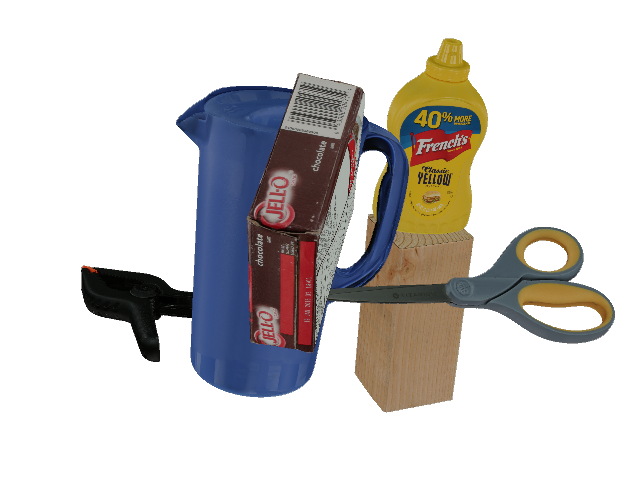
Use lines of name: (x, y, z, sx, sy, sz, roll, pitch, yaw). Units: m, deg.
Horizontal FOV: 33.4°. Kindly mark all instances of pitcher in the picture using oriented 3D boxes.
pitcher: (-0.032, 0.003, 0.880, 0.149, 0.243, 0.144, 24, 27, 32)

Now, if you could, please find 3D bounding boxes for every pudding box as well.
pudding box: (-0.007, -0.014, 0.540, 0.039, 0.113, 0.090, 12, -43, 7)

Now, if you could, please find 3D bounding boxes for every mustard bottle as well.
mustard bottle: (0.111, -0.101, 1.033, 0.096, 0.192, 0.058, 3, 28, -9)

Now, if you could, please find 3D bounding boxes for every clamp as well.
clamp: (-0.185, 0.069, 1.112, 0.210, 0.036, 0.164, 15, 20, 29)

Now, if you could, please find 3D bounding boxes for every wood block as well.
wood block: (0.101, 0.077, 1.195, 0.090, 0.206, 0.090, -7, 28, -20)

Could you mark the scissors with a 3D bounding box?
scissors: (0.101, 0.020, 0.718, 0.201, 0.096, 0.016, 12, -36, -6)
